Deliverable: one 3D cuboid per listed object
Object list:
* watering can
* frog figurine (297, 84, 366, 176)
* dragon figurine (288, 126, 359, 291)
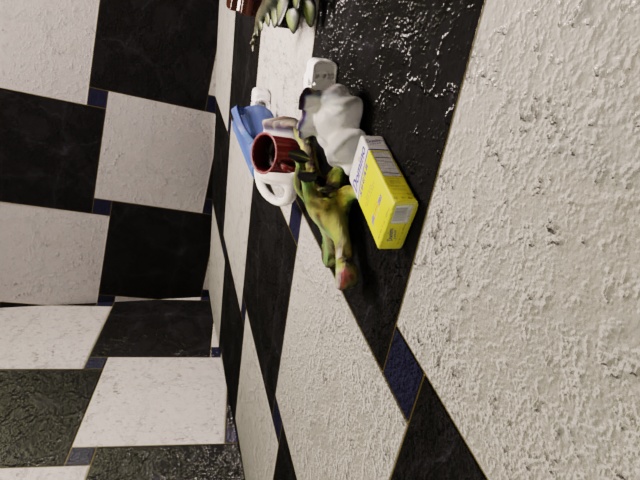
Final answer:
[{"bbox_3d":[-0.073,-0.187,1.258,0.350,0.104,0.222,24,111,54],"label":"watering can"},{"bbox_3d":[0.042,-0.199,0.932,0.161,0.124,0.134,40,130,19],"label":"frog figurine"},{"bbox_3d":[0.003,-0.052,1.024,0.419,0.122,0.237,-112,20,-56],"label":"dragon figurine"}]
